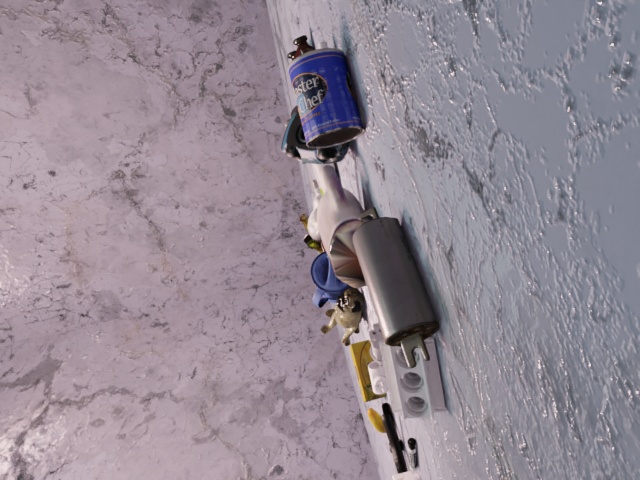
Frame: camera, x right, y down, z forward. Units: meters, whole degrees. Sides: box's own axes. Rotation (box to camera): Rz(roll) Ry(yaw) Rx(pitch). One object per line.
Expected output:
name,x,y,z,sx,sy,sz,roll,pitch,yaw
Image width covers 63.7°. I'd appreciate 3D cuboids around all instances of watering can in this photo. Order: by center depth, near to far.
watering can,0.062,0.014,1.062,0.229,0.104,0.340,-109,2,-56

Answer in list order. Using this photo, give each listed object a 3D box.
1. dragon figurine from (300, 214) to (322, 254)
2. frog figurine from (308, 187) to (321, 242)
dragon figurine,0.029,0.012,1.995,0.242,0.122,0.414,20,-123,-73
frog figurine,0.005,-0.079,1.577,0.159,0.122,0.139,66,-163,-7
